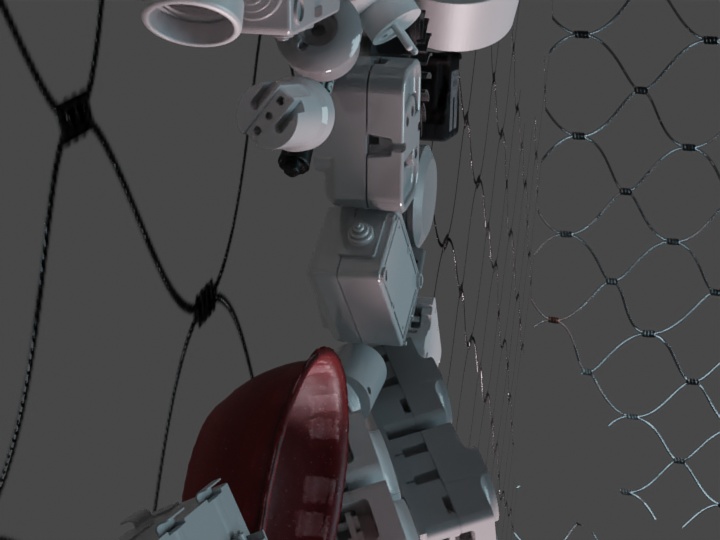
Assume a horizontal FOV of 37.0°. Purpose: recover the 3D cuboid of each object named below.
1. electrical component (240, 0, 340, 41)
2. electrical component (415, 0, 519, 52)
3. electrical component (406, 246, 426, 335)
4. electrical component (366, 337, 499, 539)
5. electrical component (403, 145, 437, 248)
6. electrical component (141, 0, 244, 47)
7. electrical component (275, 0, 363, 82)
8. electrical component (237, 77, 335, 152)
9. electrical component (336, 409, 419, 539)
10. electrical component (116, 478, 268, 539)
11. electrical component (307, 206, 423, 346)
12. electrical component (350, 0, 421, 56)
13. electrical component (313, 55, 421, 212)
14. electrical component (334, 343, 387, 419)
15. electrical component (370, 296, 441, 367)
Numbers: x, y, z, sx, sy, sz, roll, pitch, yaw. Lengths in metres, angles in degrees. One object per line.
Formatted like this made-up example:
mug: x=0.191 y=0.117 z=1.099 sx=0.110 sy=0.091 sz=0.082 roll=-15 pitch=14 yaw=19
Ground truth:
electrical component: x=-0.041 y=-0.157 z=0.497 sx=0.099 sy=0.048 sz=0.099 roll=-55 pitch=148 yaw=-65
electrical component: x=0.074 y=-0.216 z=0.848 sx=0.060 sy=0.108 sz=0.108 roll=91 pitch=13 yaw=-49
electrical component: x=0.016 y=0.025 z=0.831 sx=0.076 sy=0.047 sz=0.065 roll=106 pitch=-3 yaw=-53
electrical component: x=0.049 y=0.150 z=0.804 sx=0.186 sy=0.060 sz=0.105 roll=-114 pitch=-168 yaw=-50
electrical component: x=0.030 y=-0.059 z=0.841 sx=0.080 sy=0.051 sz=0.080 roll=6 pitch=90 yaw=-77
electrical component: x=-0.066 y=-0.119 z=0.433 sx=0.040 sy=0.040 sz=0.046 roll=53 pitch=39 yaw=-71
electrical component: x=-0.021 y=-0.128 z=0.612 sx=0.062 sy=0.048 sz=0.048 roll=61 pitch=36 yaw=-82
electrical component: x=-0.039 y=-0.081 z=0.564 sx=0.046 sy=0.040 sz=0.040 roll=-26 pitch=121 yaw=-69
electrical component: x=0.004 y=0.191 z=0.727 sx=0.186 sy=0.060 sz=0.105 roll=81 pitch=-9 yaw=-49
electrical component: x=-0.078 y=0.131 z=0.422 sx=0.063 sy=0.079 sz=0.121 roll=66 pitch=15 yaw=0
electrical component: x=0.000 y=0.000 z=0.734 sx=0.096 sy=0.061 sz=0.061 roll=70 pitch=29 yaw=-49
electrical component: x=0.013 y=-0.170 z=0.683 sx=0.079 sy=0.044 sz=0.077 roll=57 pitch=13 yaw=5
electrical component: x=0.005 y=-0.090 z=0.703 sx=0.053 sy=0.059 sz=0.095 roll=-58 pitch=151 yaw=-62
electrical component: x=-0.011 y=0.087 z=0.748 sx=0.081 sy=0.043 sz=0.043 roll=-56 pitch=149 yaw=-64
electrical component: x=0.034 y=0.063 z=0.907 sx=0.089 sy=0.056 sz=0.050 roll=78 pitch=22 yaw=-53
